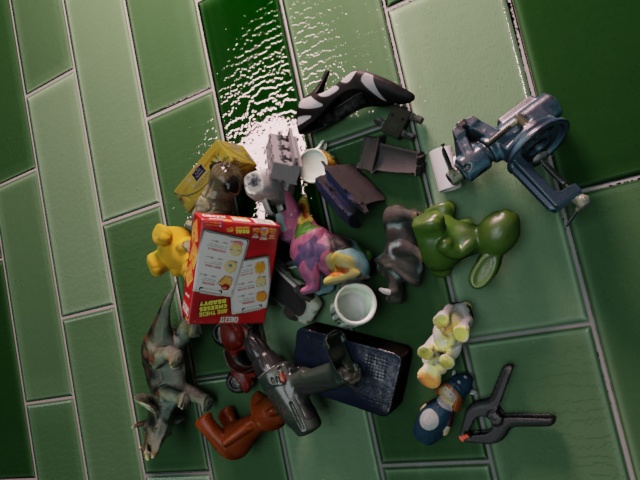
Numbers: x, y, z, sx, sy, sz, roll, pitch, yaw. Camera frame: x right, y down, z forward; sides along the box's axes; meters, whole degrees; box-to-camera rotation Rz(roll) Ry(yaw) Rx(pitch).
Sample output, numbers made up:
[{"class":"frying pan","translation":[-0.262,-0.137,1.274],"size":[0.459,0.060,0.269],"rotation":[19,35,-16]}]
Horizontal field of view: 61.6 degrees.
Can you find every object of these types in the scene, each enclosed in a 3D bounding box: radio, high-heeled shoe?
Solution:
[{"class":"radio","translation":[0.060,0.255,1.079],"size":[0.230,0.073,0.131],"rotation":[10,96,29]},{"class":"high-heeled shoe","translation":[0.058,-0.255,1.065],"size":[0.249,0.086,0.145],"rotation":[24,95,36]}]

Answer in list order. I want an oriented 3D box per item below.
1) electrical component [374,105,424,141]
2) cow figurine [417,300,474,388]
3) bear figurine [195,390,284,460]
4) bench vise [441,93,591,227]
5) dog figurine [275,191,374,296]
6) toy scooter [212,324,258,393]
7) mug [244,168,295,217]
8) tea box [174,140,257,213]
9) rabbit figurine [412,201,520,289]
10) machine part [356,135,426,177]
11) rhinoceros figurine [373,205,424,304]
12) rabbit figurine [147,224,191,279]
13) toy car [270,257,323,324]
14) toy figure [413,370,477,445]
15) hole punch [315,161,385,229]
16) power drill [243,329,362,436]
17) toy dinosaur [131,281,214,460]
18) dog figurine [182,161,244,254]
[{"class":"electrical component","translation":[0.153,-0.233,1.053],"size":[0.094,0.021,0.063],"rotation":[30,103,25]},{"class":"cow figurine","translation":[0.229,0.190,0.989],"size":[0.068,0.098,0.167],"rotation":[28,122,18]},{"class":"bear figurine","translation":[-0.154,0.381,1.166],"size":[0.196,0.120,0.132],"rotation":[-49,66,17]},{"class":"bench vise","translation":[0.334,-0.128,0.888],"size":[0.224,0.128,0.241],"rotation":[-31,62,-4]},{"class":"dog figurine","translation":[-0.002,-0.003,1.091],"size":[0.192,0.108,0.219],"rotation":[-23,78,27]},{"class":"toy scooter","translation":[-0.160,0.245,1.192],"size":[0.135,0.075,0.183],"rotation":[-16,87,27]},{"class":"mug","translation":[-0.113,-0.104,1.145],"size":[0.081,0.107,0.109],"rotation":[-8,85,29]},{"class":"tea box","translation":[-0.236,-0.139,1.213],"size":[0.169,0.098,0.068],"rotation":[-45,71,20]},{"class":"rabbit figurine","translation":[0.265,0.005,0.942],"size":[0.170,0.121,0.159],"rotation":[-11,93,30]},{"class":"machine part","translation":[0.140,-0.161,1.052],"size":[0.139,0.039,0.084],"rotation":[19,94,28]},{"class":"rhinoceros figurine","translation":[0.154,0.027,1.027],"size":[0.112,0.073,0.190],"rotation":[-1,90,26]},{"class":"rabbit figurine","translation":[-0.291,0.052,1.212],"size":[0.173,0.162,0.121],"rotation":[33,104,46]},{"class":"toy car","translation":[-0.081,0.099,1.160],"size":[0.202,0.056,0.073],"rotation":[40,114,23]},{"class":"toy figure","translation":[0.231,0.311,0.999],"size":[0.064,0.058,0.154],"rotation":[32,104,11]},{"class":"hole punch","translation":[0.048,-0.084,1.062],"size":[0.092,0.116,0.142],"rotation":[-47,70,29]},{"class":"power drill","translation":[-0.035,0.251,1.045],"size":[0.207,0.086,0.232],"rotation":[-32,78,22]},{"class":"toy dinosaur","translation":[-0.362,0.291,1.252],"size":[0.192,0.131,0.404],"rotation":[-1,93,30]},{"class":"dog figurine","translation":[-0.212,-0.050,1.122],"size":[0.172,0.121,0.190],"rotation":[65,143,33]}]
